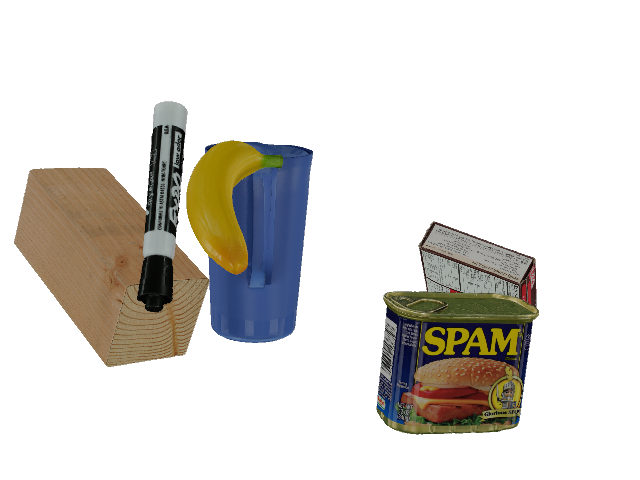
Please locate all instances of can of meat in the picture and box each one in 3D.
[{"bbox_3d":[0.090,0.082,0.720,0.102,0.084,0.057,2,11,-17],"label":"can of meat"}]

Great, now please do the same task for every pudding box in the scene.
[{"bbox_3d":[0.157,0.036,1.057,0.114,0.039,0.090,20,-30,24],"label":"pudding box"}]

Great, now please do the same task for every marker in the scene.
[{"bbox_3d":[-0.086,-0.019,0.582,0.020,0.121,0.020,1,-23,0],"label":"marker"}]

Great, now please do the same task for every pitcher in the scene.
[{"bbox_3d":[-0.080,0.002,1.326,0.145,0.243,0.148,12,16,36],"label":"pitcher"}]

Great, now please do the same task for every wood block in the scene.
[{"bbox_3d":[-0.206,0.019,1.029,0.090,0.091,0.206,-4,35,-41],"label":"wood block"}]

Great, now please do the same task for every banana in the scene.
[{"bbox_3d":[-0.077,-0.039,0.885,0.069,0.037,0.197,10,32,2],"label":"banana"}]
